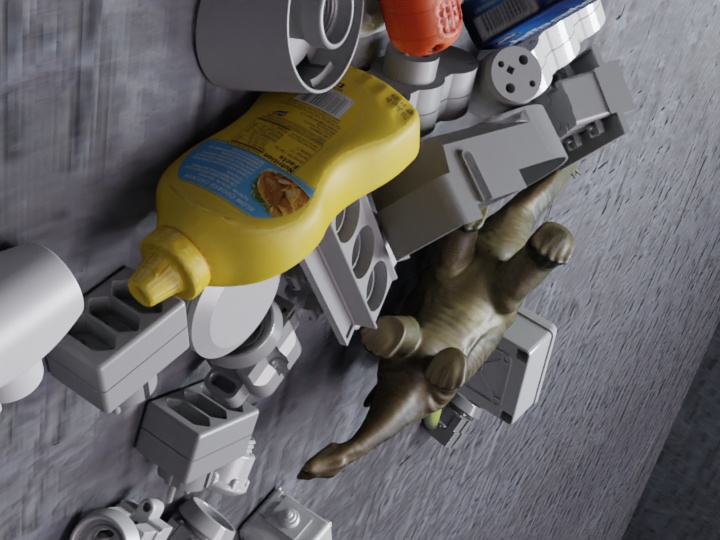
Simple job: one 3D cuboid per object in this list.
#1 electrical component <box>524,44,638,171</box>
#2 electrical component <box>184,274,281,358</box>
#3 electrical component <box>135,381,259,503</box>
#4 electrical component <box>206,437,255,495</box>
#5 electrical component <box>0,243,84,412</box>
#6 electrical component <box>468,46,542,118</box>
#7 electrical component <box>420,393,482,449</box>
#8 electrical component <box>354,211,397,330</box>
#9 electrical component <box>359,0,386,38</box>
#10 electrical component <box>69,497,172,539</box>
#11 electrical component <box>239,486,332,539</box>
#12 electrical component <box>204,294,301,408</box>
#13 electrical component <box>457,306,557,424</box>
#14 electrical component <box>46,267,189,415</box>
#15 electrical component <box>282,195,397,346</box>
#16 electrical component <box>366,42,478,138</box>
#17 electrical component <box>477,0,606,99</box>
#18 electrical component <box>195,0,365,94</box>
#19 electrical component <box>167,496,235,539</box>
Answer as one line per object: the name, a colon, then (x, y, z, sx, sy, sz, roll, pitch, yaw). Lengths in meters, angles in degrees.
electrical component: (0.179, -0.135, 0.939, 0.063, 0.078, 0.121, -19, 176, -18)
electrical component: (-0.089, 0.009, 0.651, 0.080, 0.051, 0.080, -44, 151, -33)
electrical component: (-0.115, 0.124, 0.729, 0.066, 0.047, 0.076, -17, 131, -57)
electrical component: (-0.095, 0.128, 0.777, 0.062, 0.048, 0.048, -68, 156, -2)
electrical component: (-0.176, 0.038, 0.523, 0.077, 0.043, 0.079, -41, 149, -37)
electrical component: (0.103, -0.138, 0.792, 0.045, 0.045, 0.055, -55, -166, -13)
electrical component: (0.104, 0.165, 1.200, 0.055, 0.048, 0.066, -54, 156, 3)
electrical component: (0.000, 0.000, 0.819, 0.083, 0.047, 0.076, -60, 159, -1)
electrical component: (0.009, -0.166, 0.674, 0.061, 0.035, 0.035, -31, 142, -53)
electrical component: (-0.160, 0.180, 0.706, 0.066, 0.048, 0.055, -60, 163, -1)
electrical component: (-0.065, 0.240, 0.932, 0.061, 0.062, 0.096, -45, 151, -32)
electrical component: (-0.075, 0.045, 0.710, 0.078, 0.058, 0.057, -55, 157, -18)
electrical component: (0.134, 0.083, 1.094, 0.056, 0.109, 0.108, -36, 146, -38)
electrical component: (-0.136, 0.052, 0.611, 0.066, 0.047, 0.076, -42, 149, -36)
electrical component: (-0.024, -0.016, 0.712, 0.121, 0.063, 0.078, 67, 40, -53)
electrical component: (0.033, -0.133, 0.733, 0.138, 0.052, 0.073, -33, 144, -45)
electrical component: (0.145, -0.204, 0.878, 0.138, 0.052, 0.073, -48, 129, -27)
electrical component: (-0.041, -0.145, 0.594, 0.099, 0.064, 0.099, -43, 140, -52)
electrical component: (-0.126, 0.202, 0.796, 0.055, 0.048, 0.066, -50, 154, -5)
